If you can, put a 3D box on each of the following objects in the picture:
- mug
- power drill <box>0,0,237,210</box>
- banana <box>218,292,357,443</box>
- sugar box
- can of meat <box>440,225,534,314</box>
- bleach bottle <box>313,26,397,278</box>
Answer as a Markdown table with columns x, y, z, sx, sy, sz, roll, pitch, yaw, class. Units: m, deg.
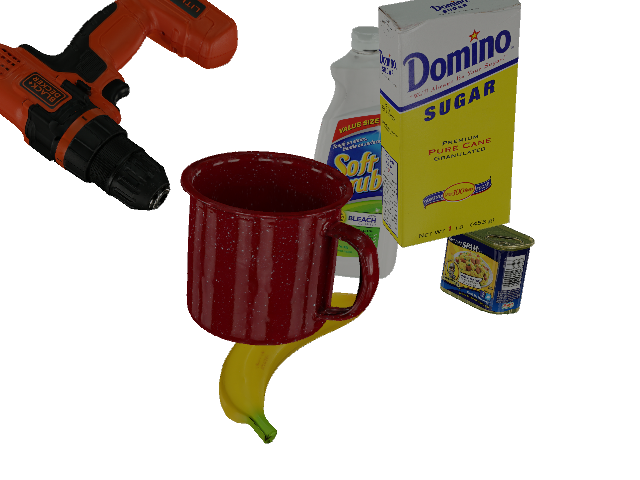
| x | y | z | sx | sy | sz | roll | pitch | yaw | class |
| --- | --- | --- | --- | --- | --- | --- | --- | --- | --- |
| -0.021 | 0.008 | 0.582 | 0.117 | 0.081 | 0.093 | 17 | 27 | 23 | mug |
| -0.149 | -0.125 | 0.835 | 0.184 | 0.187 | 0.057 | 37 | -34 | 9 | power drill |
| -0.029 | 0.089 | 0.841 | 0.069 | 0.037 | 0.197 | 29 | 37 | 8 | banana |
| 0.092 | -0.086 | 0.768 | 0.093 | 0.176 | 0.048 | -14 | 36 | -14 | sugar box |
| 0.183 | 0.027 | 1.191 | 0.057 | 0.084 | 0.102 | -8 | 24 | -36 | can of meat |
| 0.034 | -0.087 | 1.064 | 0.102 | 0.251 | 0.068 | 7 | 27 | 11 | bleach bottle |
